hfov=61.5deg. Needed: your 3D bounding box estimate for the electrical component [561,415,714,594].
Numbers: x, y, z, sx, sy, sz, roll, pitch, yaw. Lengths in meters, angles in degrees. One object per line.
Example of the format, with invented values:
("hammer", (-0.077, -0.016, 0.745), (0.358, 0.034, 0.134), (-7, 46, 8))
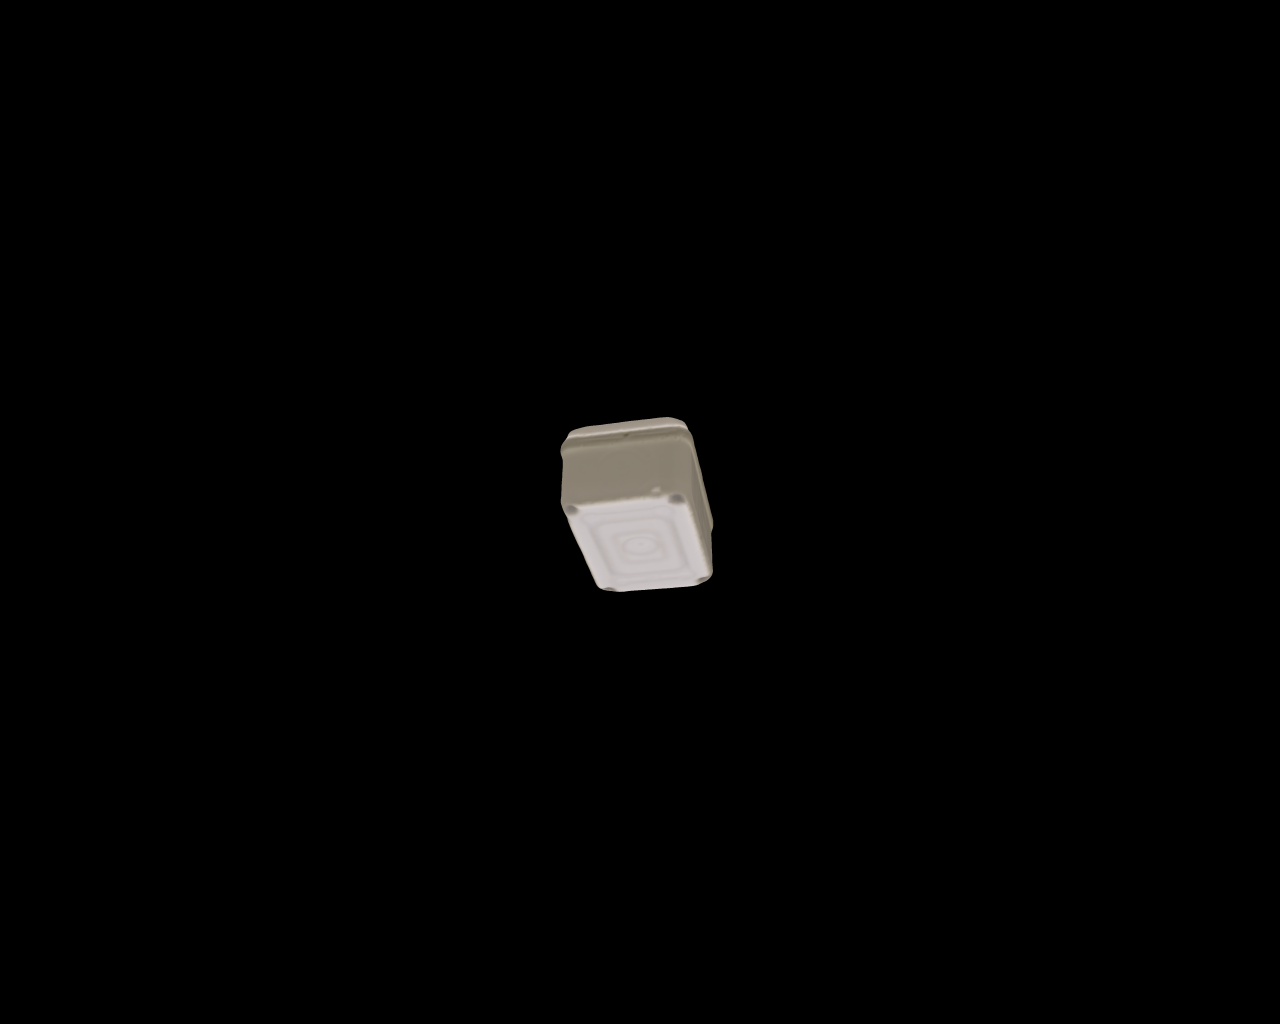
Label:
("electrical component", (0.001, -0.003, 0.650), (0.078, 0.057, 0.113), (-6, -32, 9))
